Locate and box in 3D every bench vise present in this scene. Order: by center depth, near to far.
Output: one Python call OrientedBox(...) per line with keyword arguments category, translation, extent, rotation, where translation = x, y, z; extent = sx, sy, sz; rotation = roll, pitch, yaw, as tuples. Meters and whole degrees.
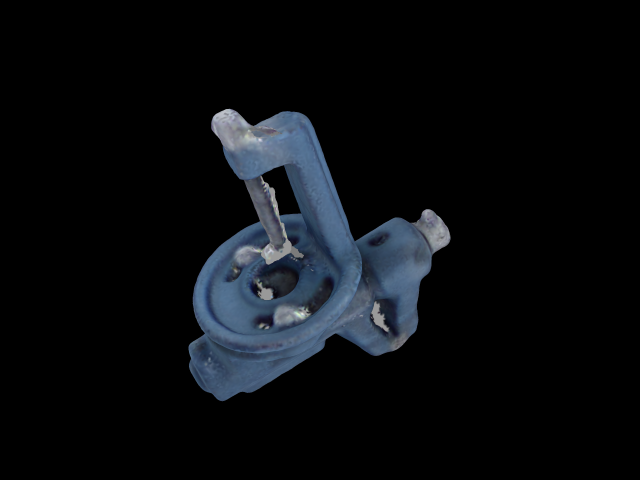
OrientedBox(category="bench vise", translation=(-0.005, -0.004, 0.407), extent=(0.121, 0.220, 0.208), rotation=(30, 46, 34))
